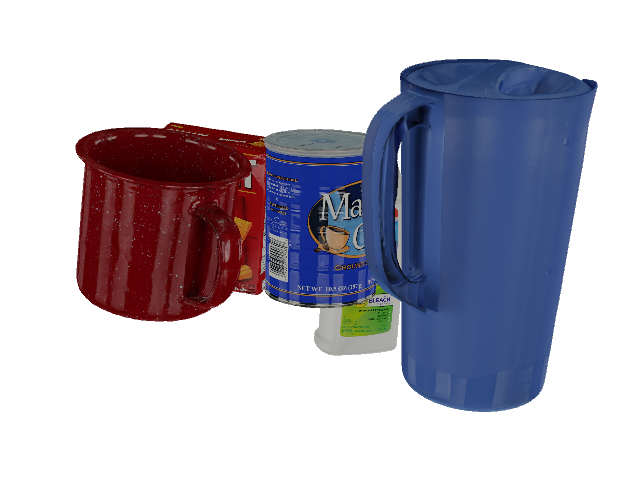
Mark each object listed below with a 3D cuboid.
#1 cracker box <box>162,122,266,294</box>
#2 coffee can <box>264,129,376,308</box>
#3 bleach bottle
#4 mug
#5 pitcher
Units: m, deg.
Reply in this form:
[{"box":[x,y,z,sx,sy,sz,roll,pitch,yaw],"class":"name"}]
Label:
[{"box":[-0.147,-0.042,1.471,0.164,0.214,0.072,10,24,11],"class":"cracker box"},{"box":[0.001,-0.022,0.952,0.103,0.140,0.103,1,15,0],"class":"coffee can"},{"box":[0.049,0.007,1.267,0.102,0.251,0.068,-3,16,-17],"class":"bleach bottle"},{"box":[-0.080,-0.004,0.571,0.093,0.081,0.117,-11,30,-42],"class":"mug"},{"box":[0.109,-0.003,0.763,0.149,0.243,0.145,5,20,9],"class":"pitcher"}]
